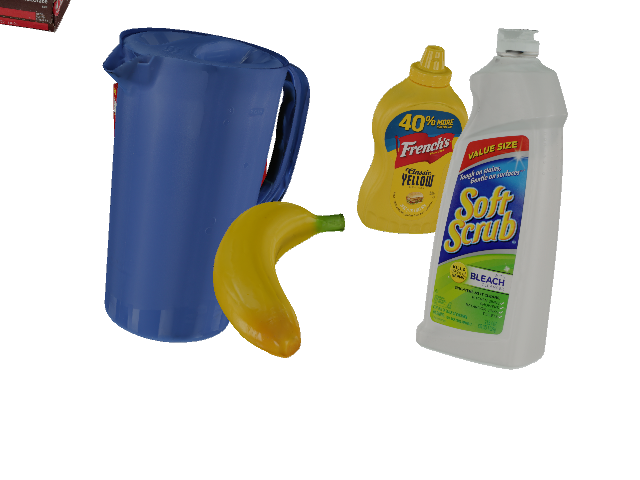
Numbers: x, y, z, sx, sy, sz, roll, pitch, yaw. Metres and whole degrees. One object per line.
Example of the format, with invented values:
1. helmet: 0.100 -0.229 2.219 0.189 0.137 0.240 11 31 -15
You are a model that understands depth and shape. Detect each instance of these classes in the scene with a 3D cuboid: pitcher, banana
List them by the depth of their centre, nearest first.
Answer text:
1. banana: -0.031 0.013 0.650 0.070 0.037 0.197 0 23 10
2. pitcher: -0.101 -0.046 0.876 0.149 0.243 0.145 12 20 2

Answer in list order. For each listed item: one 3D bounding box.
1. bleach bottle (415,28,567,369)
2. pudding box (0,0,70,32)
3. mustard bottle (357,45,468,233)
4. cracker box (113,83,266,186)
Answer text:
1. bleach bottle: 0.133 -0.034 0.816 0.103 0.251 0.067 12 16 37
2. pudding box: -0.250 -0.217 0.876 0.090 0.039 0.113 8 36 -4
3. mustard bottle: 0.098 -0.102 1.073 0.096 0.192 0.058 3 27 -12
4. cracker box: -0.145 -0.064 1.188 0.164 0.214 0.072 -3 24 -17
